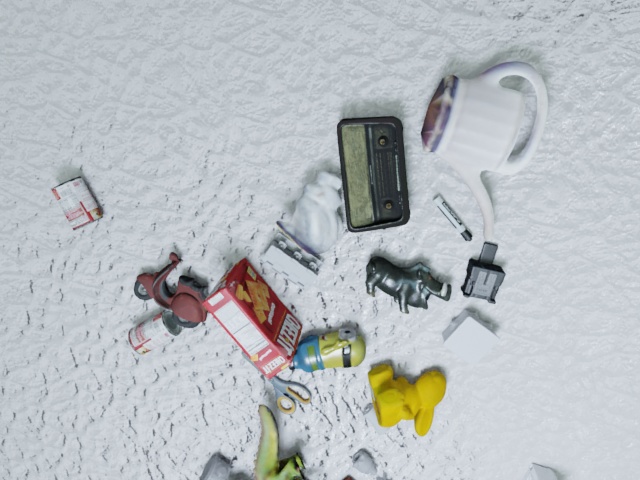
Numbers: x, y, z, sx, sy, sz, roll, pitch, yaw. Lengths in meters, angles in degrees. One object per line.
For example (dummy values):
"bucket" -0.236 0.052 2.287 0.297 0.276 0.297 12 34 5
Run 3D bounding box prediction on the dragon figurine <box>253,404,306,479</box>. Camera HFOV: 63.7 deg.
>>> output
"dragon figurine" -0.144 0.590 1.218 0.243 0.123 0.406 -25 103 -1

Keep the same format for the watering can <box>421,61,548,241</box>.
"watering can" 0.302 -0.179 1.001 0.224 0.105 0.343 16 106 1

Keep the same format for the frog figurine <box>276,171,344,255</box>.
"frog figurine" 0.003 -0.053 1.060 0.159 0.125 0.135 -48 130 7
